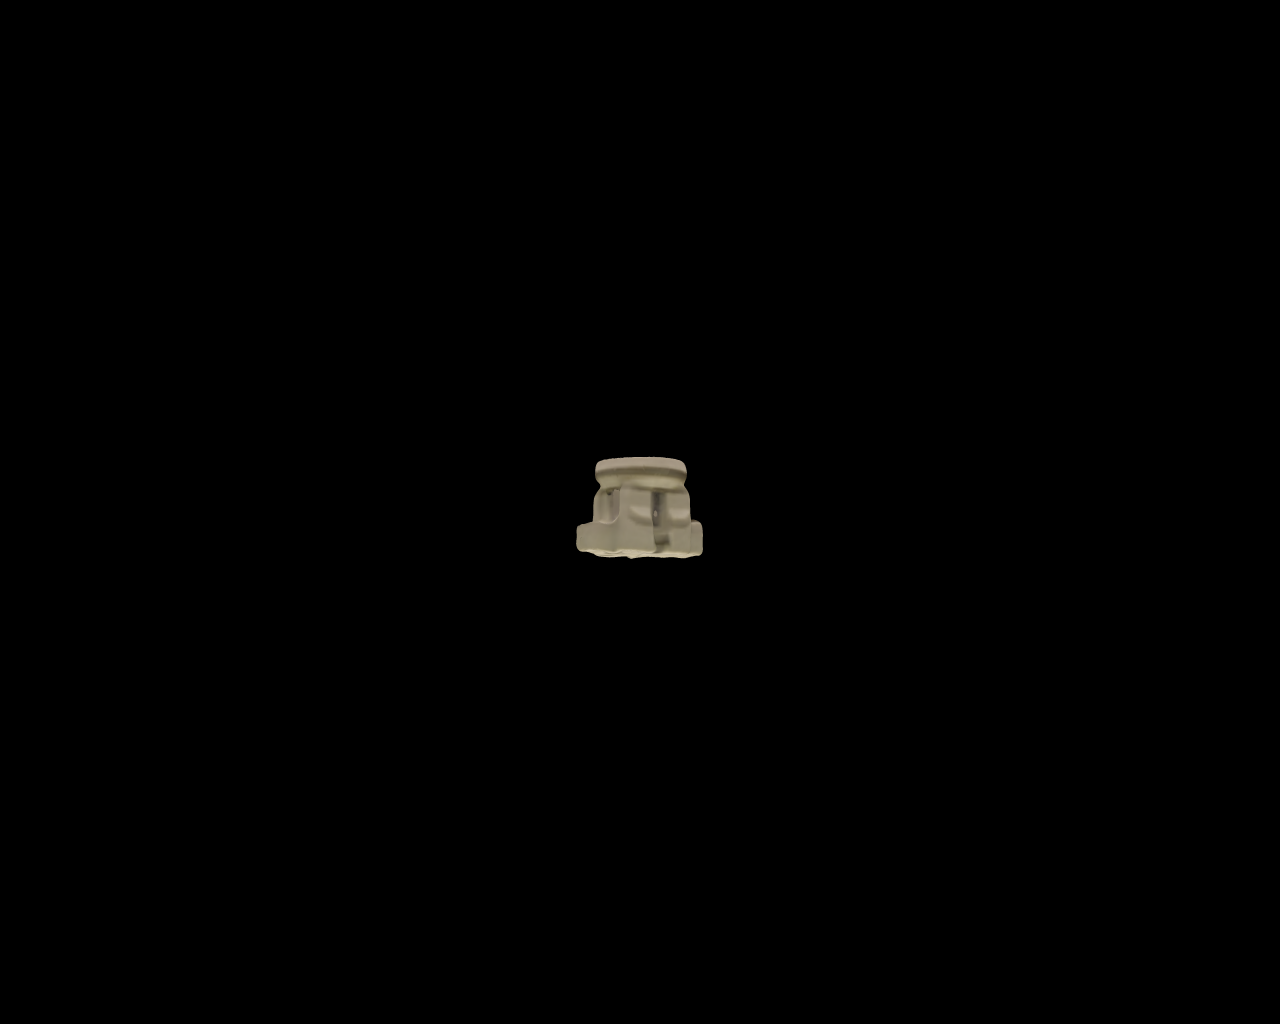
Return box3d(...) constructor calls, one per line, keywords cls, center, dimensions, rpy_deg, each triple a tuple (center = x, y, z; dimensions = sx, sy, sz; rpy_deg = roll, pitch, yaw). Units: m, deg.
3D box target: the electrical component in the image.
box3d(cls="electrical component", center=(0.001, -0.003, 0.650), dimensions=(0.078, 0.057, 0.058), rpy_deg=(4, -7, -29))
